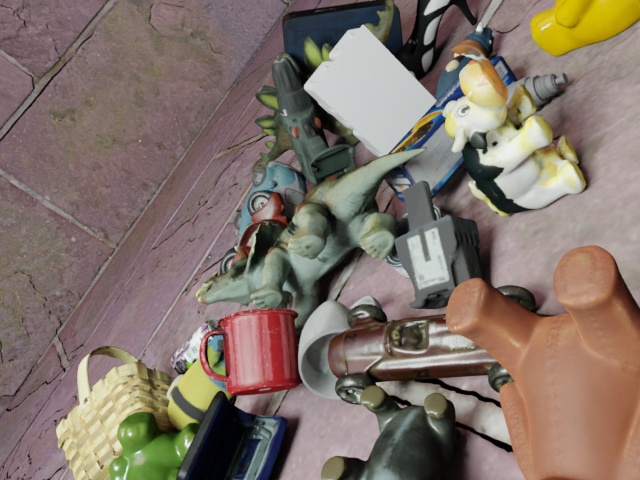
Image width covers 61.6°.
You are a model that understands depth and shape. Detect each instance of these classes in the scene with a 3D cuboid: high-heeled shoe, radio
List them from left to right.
[{"bbox_3d":[0.042,-0.376,1.028,0.230,0.130,0.073,-9,33,-1],"label":"radio"},{"bbox_3d":[0.150,-0.363,0.924,0.249,0.145,0.086,-33,29,33],"label":"high-heeled shoe"}]

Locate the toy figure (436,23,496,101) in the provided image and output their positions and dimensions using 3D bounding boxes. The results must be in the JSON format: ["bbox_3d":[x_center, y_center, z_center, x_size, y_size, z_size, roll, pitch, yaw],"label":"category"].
[{"bbox_3d":[0.204,-0.240,0.748,0.058,0.064,0.154,16,61,19],"label":"toy figure"}]

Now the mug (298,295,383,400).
[{"bbox_3d":[0.022,0.102,0.591,0.109,0.081,0.107,-53,14,11],"label":"mug"}]

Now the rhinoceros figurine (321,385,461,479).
[{"bbox_3d":[0.049,0.195,0.382,0.073,0.111,0.190,0,37,27],"label":"rhinoceros figurine"}]

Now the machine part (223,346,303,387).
[{"bbox_3d":[-0.067,0.154,0.677,0.139,0.039,0.084,-6,62,37],"label":"machine part"}]

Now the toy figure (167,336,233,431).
[{"bbox_3d":[-0.148,0.196,0.766,0.180,0.082,0.089,-45,22,10],"label":"toy figure"}]

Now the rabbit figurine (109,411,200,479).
[{"bbox_3d":[-0.216,0.314,0.650,0.170,0.121,0.159,-117,51,-78],"label":"rabbit figurine"}]

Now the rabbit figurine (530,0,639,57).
[{"bbox_3d":[0.277,-0.298,0.576,0.122,0.173,0.162,-48,19,1],"label":"rabbit figurine"}]

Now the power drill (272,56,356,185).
[{"bbox_3d":[-0.012,-0.165,0.881,0.086,0.231,0.207,-28,43,-9],"label":"power drill"}]

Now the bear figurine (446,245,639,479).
[{"bbox_3d":[0.134,0.122,0.305,0.120,0.132,0.196,-24,30,50],"label":"bear figurine"}]

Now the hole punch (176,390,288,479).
[{"bbox_3d":[-0.096,0.247,0.615,0.115,0.092,0.142,102,-173,-61],"label":"hole punch"}]

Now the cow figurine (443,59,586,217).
[{"bbox_3d":[0.162,-0.088,0.493,0.098,0.167,0.068,-32,36,35],"label":"cow figurine"}]

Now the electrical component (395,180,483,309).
[{"bbox_3d":[0.115,0.004,0.532,0.075,0.047,0.119,-30,63,41],"label":"electrical component"}]

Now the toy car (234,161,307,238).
[{"bbox_3d":[-0.078,-0.052,0.963,0.161,0.109,0.103,-58,40,8],"label":"toy car"}]

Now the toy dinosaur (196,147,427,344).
[{"bbox_3d":[-0.002,-0.008,0.699,0.405,0.131,0.192,-44,29,29],"label":"toy dinosaur"}]

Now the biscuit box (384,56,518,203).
[{"bbox_3d":[0.160,-0.135,0.654,0.202,0.059,0.063,-47,20,-15],"label":"biscuit box"}]

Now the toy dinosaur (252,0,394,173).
[{"bbox_3d":[0.000,-0.258,0.986,0.471,0.198,0.105,-35,32,38],"label":"toy dinosaur"}]

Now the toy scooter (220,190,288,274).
[{"bbox_3d":[-0.080,0.017,0.880,0.135,0.075,0.183,24,94,22],"label":"toy scooter"}]

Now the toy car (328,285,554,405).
[{"bbox_3d":[0.096,0.088,0.460,0.202,0.053,0.089,-13,39,30],"label":"toy car"}]
